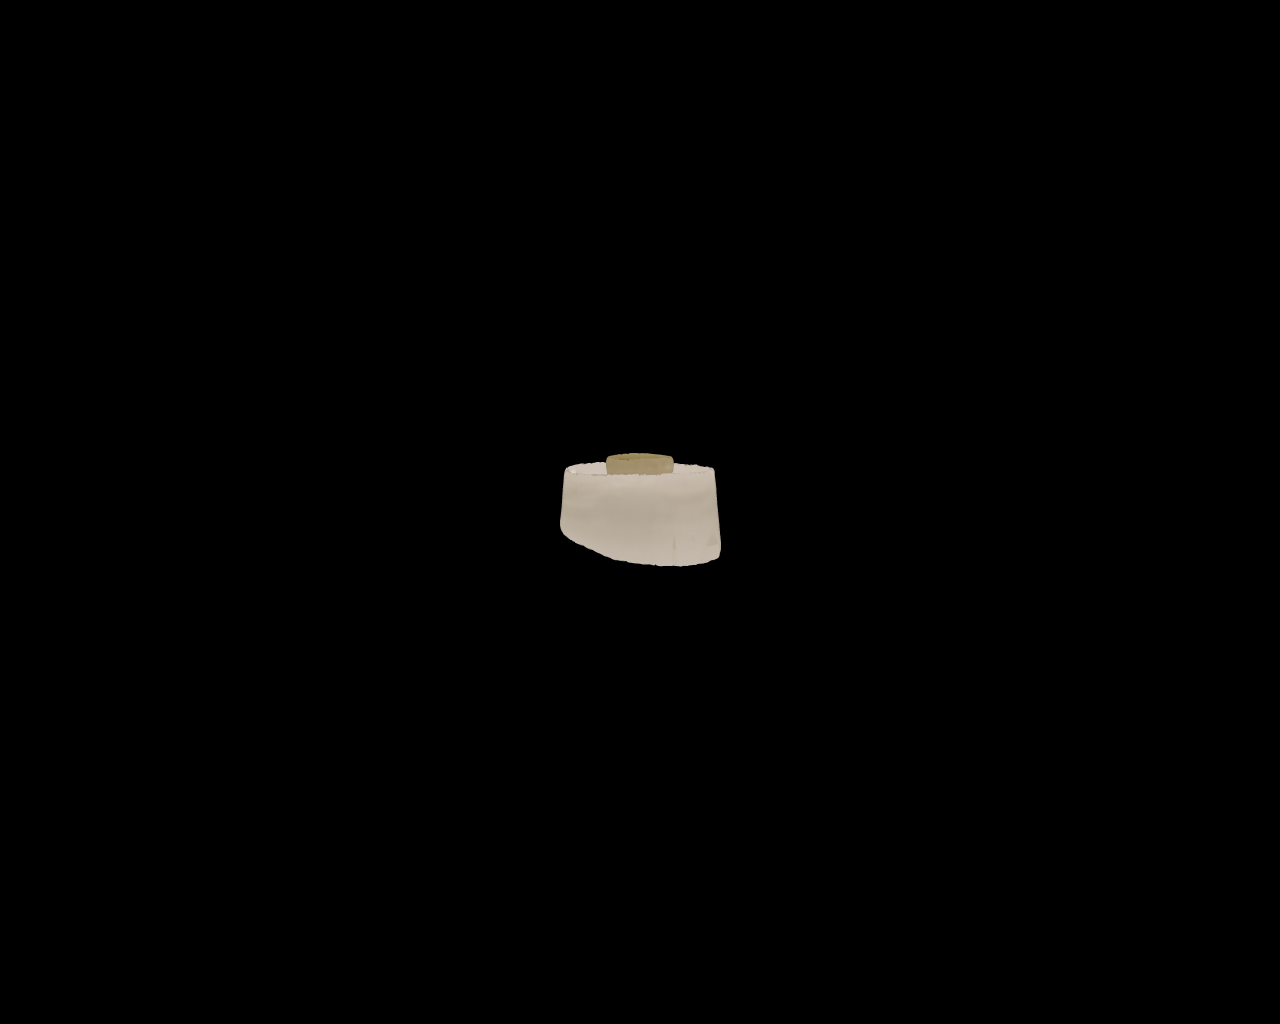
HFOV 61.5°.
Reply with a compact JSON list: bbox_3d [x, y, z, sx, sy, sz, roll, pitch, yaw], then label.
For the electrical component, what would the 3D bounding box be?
[{"bbox_3d":[0.001,-0.003,0.650,0.099,0.064,0.099,0,7,0],"label":"electrical component"}]
